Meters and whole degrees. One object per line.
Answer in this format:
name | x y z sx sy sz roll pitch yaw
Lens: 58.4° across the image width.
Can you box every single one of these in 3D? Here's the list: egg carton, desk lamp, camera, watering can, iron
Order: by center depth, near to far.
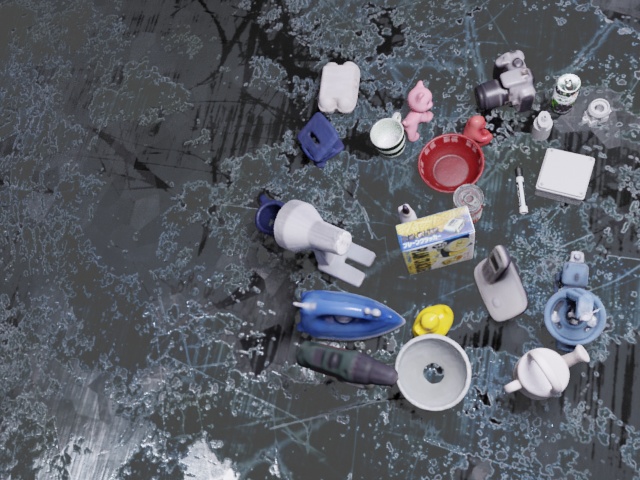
watering can | 0.463 0.269 1.178 0.100 0.194 0.173 41 86 21
iron | 0.064 0.169 1.332 0.257 0.142 0.119 2 73 14
desk lamp | 0.012 0.005 1.357 0.202 0.214 0.118 24 80 19
camera | 0.457 -0.393 1.437 0.136 0.101 0.143 -15 70 8
egg carton | 0.053 -0.414 1.556 0.107 0.069 0.150 2 73 14

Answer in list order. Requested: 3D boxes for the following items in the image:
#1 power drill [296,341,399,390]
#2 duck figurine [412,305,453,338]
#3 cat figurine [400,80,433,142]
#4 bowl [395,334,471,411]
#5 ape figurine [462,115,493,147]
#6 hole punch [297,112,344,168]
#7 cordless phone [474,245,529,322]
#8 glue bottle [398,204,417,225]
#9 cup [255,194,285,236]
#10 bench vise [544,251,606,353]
power drill | 0.071 0.280 1.260 0.229 0.209 0.076 11 76 16
duck figurine | 0.257 0.187 1.311 0.104 0.086 0.077 -37 68 0
cat figurine | 0.244 -0.334 1.460 0.067 0.118 0.128 30 82 20
bowl | 0.254 0.298 1.283 0.167 0.075 0.167 -4 72 12
ape figurine | 0.390 -0.277 1.421 0.076 0.092 0.078 -18 70 8
hole punch | -0.002 -0.263 1.510 0.101 0.091 0.108 -37 68 0
cordless phone | 0.401 0.093 1.253 0.094 0.185 0.147 -23 69 6
glue bottle | 0.207 -0.050 1.350 0.037 0.173 0.078 -26 69 5
cup | -0.116 -0.055 1.470 0.091 0.095 0.117 -30 69 3
bench vise | 0.524 0.122 1.196 0.121 0.220 0.207 -12 71 10
